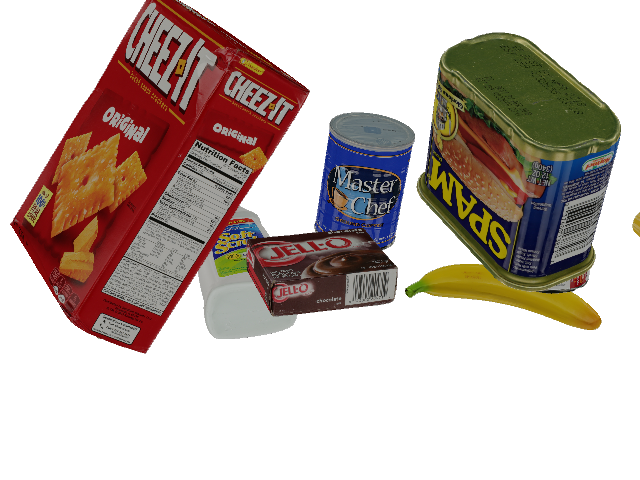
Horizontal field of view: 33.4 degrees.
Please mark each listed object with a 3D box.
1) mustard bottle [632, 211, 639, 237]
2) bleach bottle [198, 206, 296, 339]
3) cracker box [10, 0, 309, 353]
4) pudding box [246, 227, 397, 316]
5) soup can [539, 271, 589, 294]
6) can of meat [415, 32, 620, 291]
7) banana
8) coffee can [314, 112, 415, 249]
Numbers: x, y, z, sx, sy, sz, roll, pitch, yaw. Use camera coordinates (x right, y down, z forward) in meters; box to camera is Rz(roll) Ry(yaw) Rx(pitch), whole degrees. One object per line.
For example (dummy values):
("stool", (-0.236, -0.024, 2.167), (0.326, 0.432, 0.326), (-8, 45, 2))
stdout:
("mustard bottle", (0.264, 0.026, 0.647), (0.096, 0.058, 0.192), (-21, 34, -23))
("bleach bottle", (-0.101, 0.018, 1.202), (0.102, 0.068, 0.251), (-6, 27, -15))
("cracker box", (-0.122, -0.055, 0.752), (0.072, 0.214, 0.164), (26, 11, -38))
("pudding box", (-0.001, 0.025, 0.924), (0.113, 0.039, 0.090), (-4, 25, -17))
("soup can", (0.201, -0.013, 0.923), (0.068, 0.102, 0.068), (-3, 24, 1))
("can of meat", (0.095, -0.040, 0.520), (0.057, 0.084, 0.102), (-19, 47, -22))
("banana", (0.190, 0.056, 1.105), (0.198, 0.037, 0.069), (8, 40, 12))
("coffee can", (0.052, -0.071, 1.294), (0.102, 0.140, 0.103), (7, 28, -4))
